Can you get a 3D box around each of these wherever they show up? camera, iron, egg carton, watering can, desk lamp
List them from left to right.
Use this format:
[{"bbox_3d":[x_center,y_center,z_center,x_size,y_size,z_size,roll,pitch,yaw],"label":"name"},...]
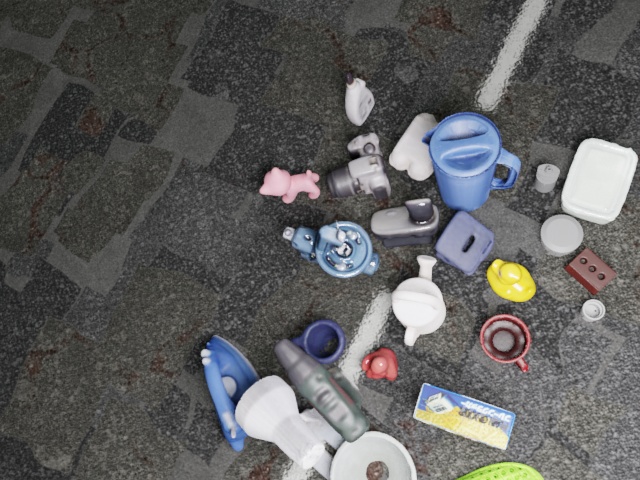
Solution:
[{"bbox_3d":[-0.201,0.308,1.209,0.118,0.142,0.258,-31,69,4],"label":"iron"},{"bbox_3d":[-0.044,0.368,1.113,0.202,0.214,0.118,36,85,21],"label":"desk lamp"},{"bbox_3d":[0.080,-0.160,1.297,0.136,0.101,0.143,-16,71,10],"label":"camera"},{"bbox_3d":[0.193,0.118,1.137,0.100,0.194,0.173,-10,72,11],"label":"watering can"},{"bbox_3d":[0.232,-0.210,1.290,0.107,0.069,0.150,31,84,20],"label":"egg carton"}]

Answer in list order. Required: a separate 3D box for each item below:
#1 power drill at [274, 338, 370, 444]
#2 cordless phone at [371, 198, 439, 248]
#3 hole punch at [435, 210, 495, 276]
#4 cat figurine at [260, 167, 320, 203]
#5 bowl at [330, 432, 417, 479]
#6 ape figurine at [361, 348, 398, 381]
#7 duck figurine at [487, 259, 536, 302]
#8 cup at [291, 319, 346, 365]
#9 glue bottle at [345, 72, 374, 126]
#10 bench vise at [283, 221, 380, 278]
[{"bbox_3d":[0.012,0.293,1.123,0.075,0.209,0.229,-44,69,-1],"label":"power drill"},{"bbox_3d":[0.173,-0.053,1.197,0.147,0.185,0.094,-10,72,12],"label":"cordless phone"},{"bbox_3d":[0.305,0.006,1.197,0.101,0.091,0.109,32,84,21],"label":"hole punch"},{"bbox_3d":[-0.073,-0.135,1.319,0.127,0.118,0.067,-12,71,11],"label":"cat figurine"},{"bbox_3d":[0.109,0.461,1.121,0.167,0.075,0.167,-4,73,13],"label":"bowl"},{"bbox_3d":[0.123,0.256,1.169,0.077,0.092,0.076,37,86,21],"label":"ape figurine"},{"bbox_3d":[0.388,0.077,1.158,0.104,0.086,0.077,40,87,21],"label":"duck figurine"},{"bbox_3d":[0.003,0.220,1.208,0.117,0.095,0.092,-5,73,13],"label":"cup"},{"bbox_3d":[0.082,-0.333,1.309,0.037,0.173,0.078,30,83,21],"label":"glue bottle"},{"bbox_3d":[0.010,0.016,1.199,0.207,0.220,0.121,-2,74,14],"label":"bench vise"}]
